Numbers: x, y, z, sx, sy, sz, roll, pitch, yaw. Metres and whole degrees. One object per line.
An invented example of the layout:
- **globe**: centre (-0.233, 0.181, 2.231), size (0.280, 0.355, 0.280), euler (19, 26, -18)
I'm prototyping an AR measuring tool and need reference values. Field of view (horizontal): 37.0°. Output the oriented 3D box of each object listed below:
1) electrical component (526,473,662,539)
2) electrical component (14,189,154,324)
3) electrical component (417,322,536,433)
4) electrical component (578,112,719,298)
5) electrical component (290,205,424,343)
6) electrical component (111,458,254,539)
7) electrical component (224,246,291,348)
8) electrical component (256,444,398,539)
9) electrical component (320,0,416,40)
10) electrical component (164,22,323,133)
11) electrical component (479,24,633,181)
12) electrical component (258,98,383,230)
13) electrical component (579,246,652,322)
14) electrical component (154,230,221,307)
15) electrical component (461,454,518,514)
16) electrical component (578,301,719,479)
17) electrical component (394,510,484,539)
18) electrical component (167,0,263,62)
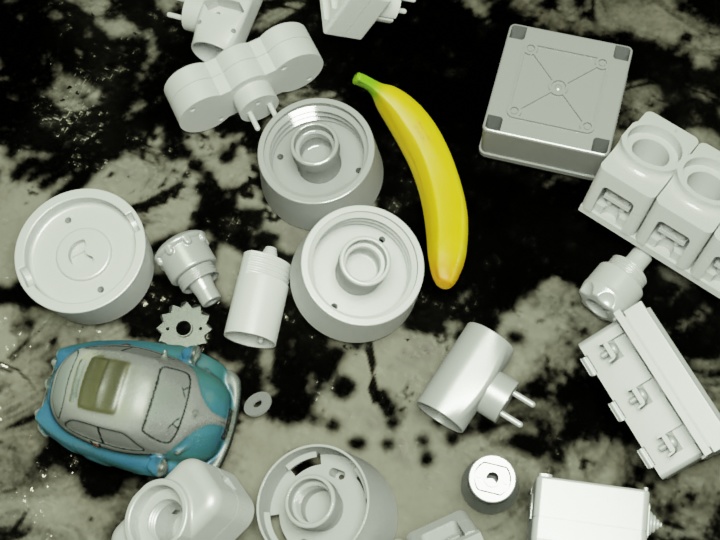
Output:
- **electrical component**: centre (0.173, 0.190, 0.792), size (0.096, 0.061, 0.061), euler (7, 71, 7)
- **electrical component**: centre (-0.224, -0.007, 0.896), size (0.108, 0.060, 0.108), euler (-1, 70, 4)
- **electrical component**: centre (0.098, 0.093, 0.842), size (0.079, 0.044, 0.077), euler (31, 75, 14)
- **electrical component**: centre (0.267, -0.052, 0.857), size (0.150, 0.061, 0.089), euler (34, 54, 15)
- **electrical component**: centre (0.000, 0.000, 0.863), size (0.108, 0.060, 0.108), euler (2, 75, -8)
- **electrical component**: centre (-0.135, 0.190, 0.803), size (0.095, 0.059, 0.053), euler (-46, 54, 4)
- **electrical component**: centre (-0.082, 0.019, 0.884), size (0.043, 0.043, 0.081), euler (9, 71, 8)
- **electrical component**: centre (-0.027, 0.184, 0.822), size (0.099, 0.064, 0.099), euler (-8, 64, 16)
- **electrical component**: centre (0.012, -0.243, 0.965), size (0.077, 0.066, 0.047), euler (4, 68, -25)
- **electrical component**: centre (-0.095, -0.155, 0.944), size (0.138, 0.052, 0.073), euler (-25, 71, -5)
- **electrical component**: centre (0.167, -0.142, 0.916), size (0.109, 0.056, 0.108), euler (14, 72, 9)
- **electrical component**: centre (-0.036, -0.094, 0.912), size (0.108, 0.060, 0.108), euler (-1, 70, 4)
- **electrical component**: centre (0.210, 0.009, 0.865), size (0.043, 0.043, 0.062), euler (39, 76, 16)
- **electrical component**: centre (-0.138, 0.001, 0.896), size (0.048, 0.048, 0.062), euler (-31, 77, -7)
- **electrical component**: centre (0.098, 0.159, 0.806), size (0.044, 0.065, 0.044), euler (-1, 74, 5)
- **electrical component**: centre (0.224, 0.093, 0.821), size (0.063, 0.079, 0.121), euler (-35, 70, 15)
- **electrical component**: centre (0.029, 0.248, 0.773), size (0.150, 0.062, 0.089), euler (-24, 97, -4)
- **electrical component**: centre (-0.136, -0.231, 0.979), size (0.079, 0.043, 0.077), euler (16, 72, 10)
